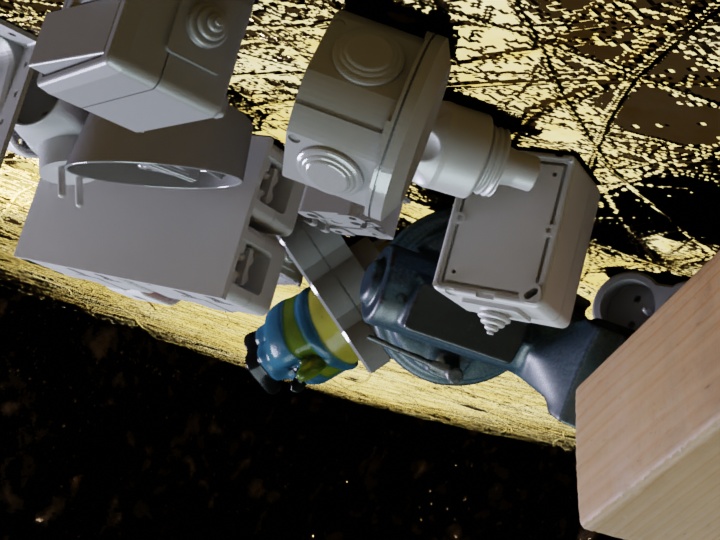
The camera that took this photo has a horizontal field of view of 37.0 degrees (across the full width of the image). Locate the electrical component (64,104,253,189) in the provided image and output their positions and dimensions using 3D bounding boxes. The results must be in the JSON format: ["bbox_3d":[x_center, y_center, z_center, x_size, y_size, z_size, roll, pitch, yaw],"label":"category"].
[{"bbox_3d":[-0.114,-0.073,0.626,0.099,0.064,0.099,15,171,3],"label":"electrical component"}]

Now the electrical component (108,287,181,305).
[{"bbox_3d":[-0.176,-0.022,0.912,0.059,0.095,0.054,7,167,41],"label":"electrical component"}]

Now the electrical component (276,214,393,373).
[{"bbox_3d":[0.000,0.000,0.786,0.138,0.074,0.052,56,178,-12],"label":"electrical component"}]

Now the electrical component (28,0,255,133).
[{"bbox_3d":[-0.089,-0.099,0.447,0.061,0.061,0.096,23,168,-34],"label":"electrical component"}]

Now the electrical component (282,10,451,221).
[{"bbox_3d":[0.004,-0.065,0.448,0.051,0.080,0.080,21,170,4],"label":"electrical component"}]

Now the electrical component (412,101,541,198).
[{"bbox_3d":[0.056,-0.055,0.522,0.062,0.043,0.043,16,170,-8],"label":"electrical component"}]

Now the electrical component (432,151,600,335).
[{"bbox_3d":[0.084,-0.010,0.572,0.062,0.096,0.061,10,169,30],"label":"electrical component"}]

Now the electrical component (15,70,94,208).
[{"bbox_3d":[-0.180,-0.078,0.663,0.044,0.079,0.077,-12,162,16],"label":"electrical component"}]

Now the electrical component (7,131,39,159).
[{"bbox_3d":[-0.233,-0.098,0.746,0.040,0.040,0.046,23,173,-37],"label":"electrical component"}]

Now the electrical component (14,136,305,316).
[{"bbox_3d":[-0.134,-0.038,0.732,0.186,0.105,0.060,10,169,31],"label":"electrical component"}]

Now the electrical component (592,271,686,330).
[{"bbox_3d":[0.238,0.041,0.745,0.138,0.052,0.074,9,168,35],"label":"electrical component"}]

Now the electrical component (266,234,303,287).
[{"bbox_3d":[-0.086,-0.023,0.891,0.096,0.061,0.062,-1,163,34],"label":"electrical component"}]

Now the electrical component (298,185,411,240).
[{"bbox_3d":[0.000,-0.051,0.575,0.081,0.063,0.042,8,166,40],"label":"electrical component"}]
